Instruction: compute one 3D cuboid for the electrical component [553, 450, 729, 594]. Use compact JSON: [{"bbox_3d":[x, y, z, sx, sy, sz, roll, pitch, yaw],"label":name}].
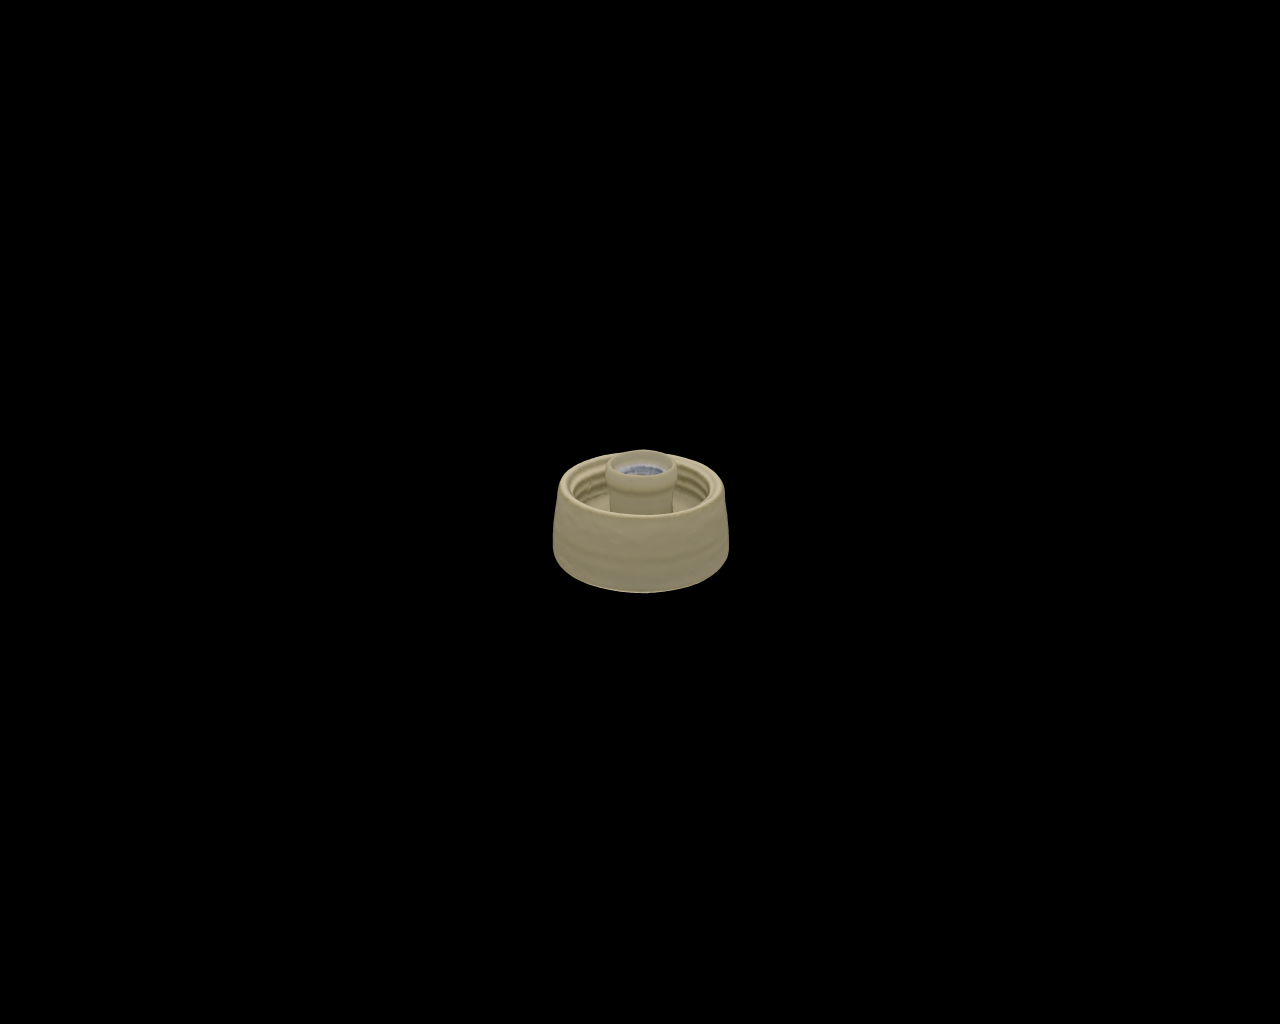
[{"bbox_3d":[0.001,-0.003,0.650,0.108,0.060,0.108,0,25,0],"label":"electrical component"}]
